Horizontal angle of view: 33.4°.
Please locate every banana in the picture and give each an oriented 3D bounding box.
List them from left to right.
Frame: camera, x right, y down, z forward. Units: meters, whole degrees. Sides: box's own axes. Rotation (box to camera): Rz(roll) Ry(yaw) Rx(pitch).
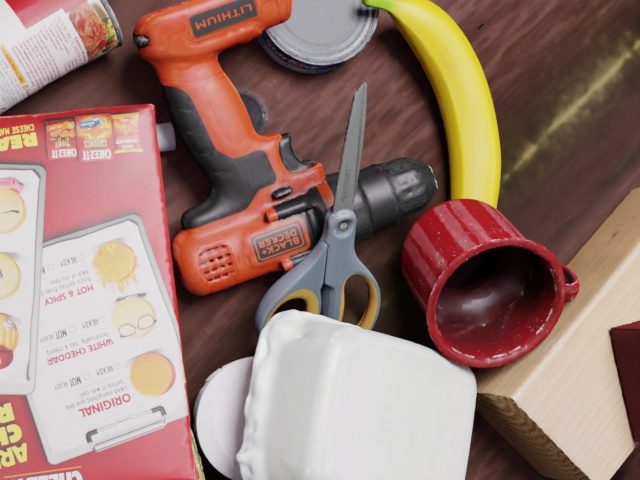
[{"bbox_3d":[0.090,-0.090,0.746,0.069,0.037,0.198,-26,101,-15],"label":"banana"}]

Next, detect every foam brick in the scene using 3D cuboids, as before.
[{"bbox_3d":[0.225,0.088,0.669,0.053,0.051,0.078,-11,89,-17],"label":"foam brick"}]

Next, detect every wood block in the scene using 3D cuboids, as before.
[{"bbox_3d":[0.206,0.061,0.740,0.091,0.090,0.206,45,76,-7],"label":"wood block"}]

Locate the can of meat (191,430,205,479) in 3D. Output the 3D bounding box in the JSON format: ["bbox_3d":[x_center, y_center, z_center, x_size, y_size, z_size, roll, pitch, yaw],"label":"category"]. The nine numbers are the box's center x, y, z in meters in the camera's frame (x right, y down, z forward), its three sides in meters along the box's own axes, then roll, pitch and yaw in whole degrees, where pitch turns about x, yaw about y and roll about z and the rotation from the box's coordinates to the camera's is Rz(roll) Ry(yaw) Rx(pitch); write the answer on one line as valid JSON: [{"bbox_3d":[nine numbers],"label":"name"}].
[{"bbox_3d":[-0.114,0.168,0.667,0.083,0.057,0.102,-11,88,-17],"label":"can of meat"}]

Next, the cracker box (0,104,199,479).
[{"bbox_3d":[-0.162,0.040,0.598,0.164,0.072,0.214,-6,81,-9],"label":"cracker box"}]

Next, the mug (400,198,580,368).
[{"bbox_3d":[0.113,0.023,0.704,0.117,0.081,0.093,-1,116,-14],"label":"mug"}]

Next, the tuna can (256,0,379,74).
[{"bbox_3d":[-0.005,-0.158,0.734,0.086,0.034,0.086,1,85,-14],"label":"tuna can"}]

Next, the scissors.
[{"bbox_3d":[-0.004,0.001,0.665,0.096,0.016,0.202,-21,132,-13],"label":"scissors"}]

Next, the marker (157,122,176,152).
[{"bbox_3d":[-0.155,-0.059,0.695,0.121,0.020,0.020,-10,88,-15],"label":"marker"}]

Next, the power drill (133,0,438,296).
[{"bbox_3d":[-0.028,-0.073,0.688,0.184,0.057,0.187,-21,104,-12],"label":"power drill"}]

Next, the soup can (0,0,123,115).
[{"bbox_3d":[-0.185,-0.126,0.668,0.102,0.069,0.068,-34,94,-14],"label":"soup can"}]
